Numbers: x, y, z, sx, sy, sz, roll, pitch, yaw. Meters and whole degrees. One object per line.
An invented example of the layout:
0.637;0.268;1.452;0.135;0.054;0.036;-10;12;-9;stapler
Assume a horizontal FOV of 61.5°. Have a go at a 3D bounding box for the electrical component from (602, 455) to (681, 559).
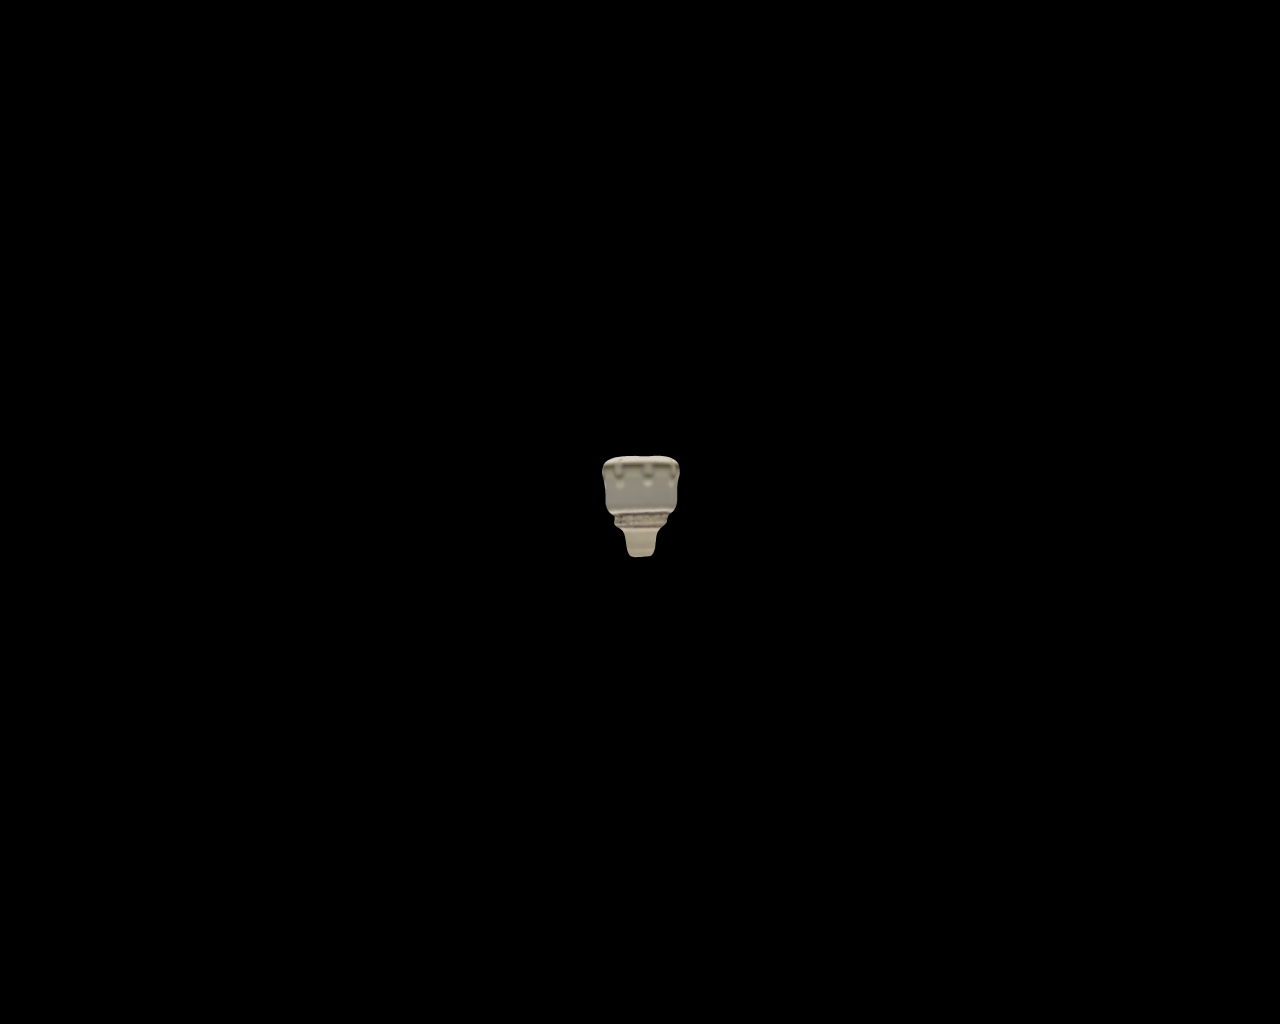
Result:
0.001;-0.003;0.650;0.048;0.062;0.048;0;-2;0;electrical component
